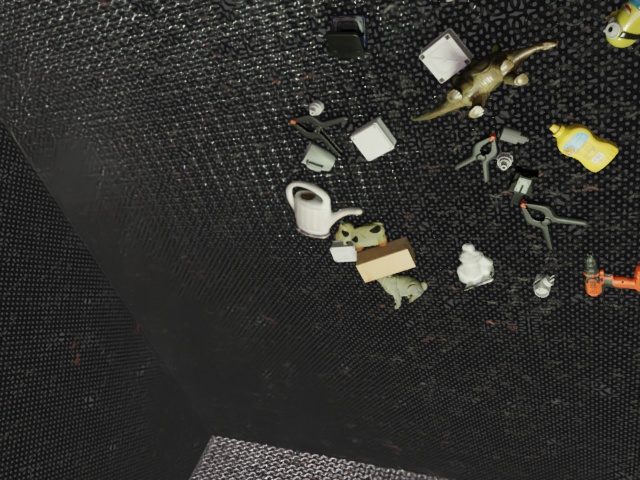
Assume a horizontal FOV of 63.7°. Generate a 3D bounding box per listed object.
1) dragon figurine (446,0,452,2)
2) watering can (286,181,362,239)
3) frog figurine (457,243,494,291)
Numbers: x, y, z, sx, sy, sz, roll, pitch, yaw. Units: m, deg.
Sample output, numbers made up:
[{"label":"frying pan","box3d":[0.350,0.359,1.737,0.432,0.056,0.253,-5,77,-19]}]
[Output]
[{"label":"dragon figurine","box3d":[0.453,-0.741,1.231,0.243,0.124,0.402,38,124,3]},{"label":"watering can","box3d":[0.006,-0.098,1.943,0.350,0.106,0.219,27,136,29]},{"label":"frog figurine","box3d":[0.560,0.089,1.887,0.135,0.123,0.161,-31,74,48]}]
